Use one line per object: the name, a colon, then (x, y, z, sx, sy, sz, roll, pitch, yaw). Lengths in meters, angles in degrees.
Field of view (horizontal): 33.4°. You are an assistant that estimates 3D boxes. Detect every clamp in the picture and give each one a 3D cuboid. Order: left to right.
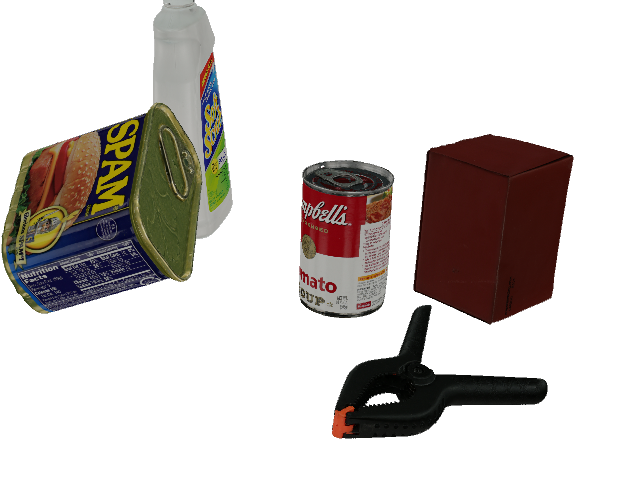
clamp: (0.099, 0.137, 0.991, 0.165, 0.036, 0.209, 27, 36, 33)

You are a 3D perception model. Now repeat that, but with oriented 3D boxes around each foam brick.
foam brick: (0.084, -0.007, 0.525, 0.052, 0.078, 0.051, -17, 30, -41)

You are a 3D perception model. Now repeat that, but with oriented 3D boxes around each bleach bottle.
bleach bottle: (-0.137, -0.134, 1.089, 0.068, 0.251, 0.102, 5, 28, 14)

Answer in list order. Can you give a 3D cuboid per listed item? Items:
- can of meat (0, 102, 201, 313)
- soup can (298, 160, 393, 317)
can of meat: (-0.115, -0.016, 0.565, 0.084, 0.102, 0.057, -16, -47, 16)
soup can: (0.018, -0.002, 0.802, 0.068, 0.102, 0.068, 2, 24, -1)
